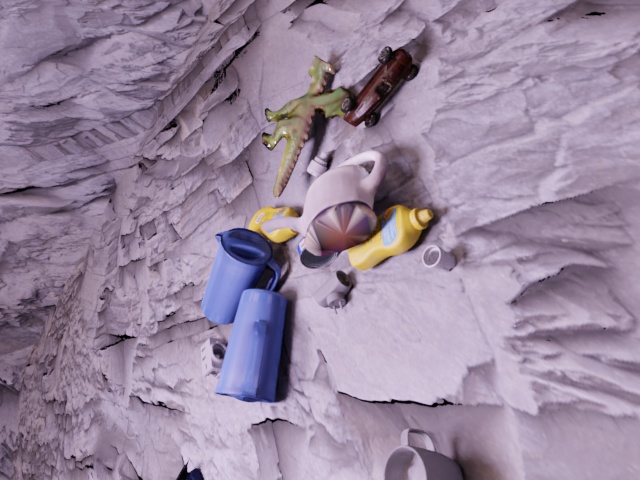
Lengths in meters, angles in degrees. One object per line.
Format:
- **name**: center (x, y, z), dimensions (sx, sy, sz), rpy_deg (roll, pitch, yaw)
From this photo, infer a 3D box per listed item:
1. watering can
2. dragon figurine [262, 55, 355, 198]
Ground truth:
- **watering can**: center (0.003, -0.053, 1.063), dimensions (0.344, 0.230, 0.103), rpy_deg (-34, -58, 24)
- **dragon figurine**: center (-0.020, -0.309, 1.317), dimensions (0.240, 0.420, 0.121), rpy_deg (-24, -38, 32)
